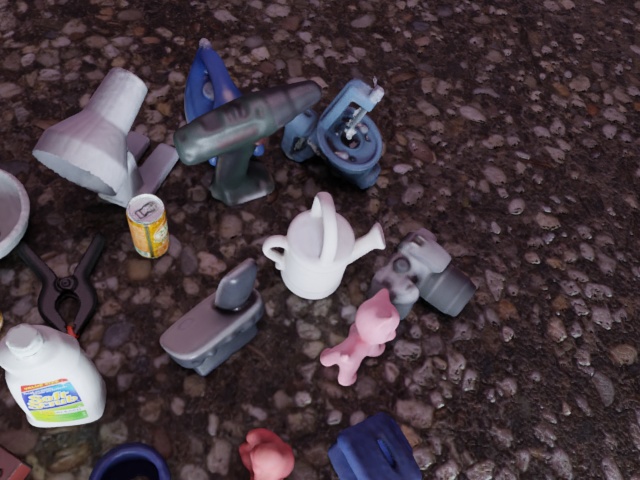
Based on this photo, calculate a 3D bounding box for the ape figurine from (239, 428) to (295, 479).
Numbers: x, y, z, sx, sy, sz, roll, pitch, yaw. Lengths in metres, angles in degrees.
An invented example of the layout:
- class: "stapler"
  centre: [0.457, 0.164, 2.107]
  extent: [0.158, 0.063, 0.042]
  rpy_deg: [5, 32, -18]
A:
- class: "ape figurine"
  centre: [-0.068, 0.279, 0.731]
  extent: [0.076, 0.092, 0.078]
  rpy_deg: [13, 59, -3]

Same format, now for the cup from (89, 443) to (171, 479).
- class: "cup"
  centre: [-0.227, 0.310, 0.682]
  extent: [0.091, 0.095, 0.118]
  rpy_deg: [18, 59, 1]

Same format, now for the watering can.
- class: "watering can"
  centre: [0.007, 0.001, 0.844]
  extent: [0.173, 0.194, 0.100]
  rpy_deg: [-22, 66, -21]

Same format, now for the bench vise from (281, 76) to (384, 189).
- class: "bench vise"
  centre: [0.017, -0.188, 0.938]
  extent: [0.207, 0.220, 0.121]
  rpy_deg: [14, 59, -2]

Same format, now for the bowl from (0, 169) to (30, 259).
- class: "bowl"
  centre: [-0.503, -0.022, 0.833]
  extent: [0.167, 0.075, 0.167]
  rpy_deg: [5, 60, -8]

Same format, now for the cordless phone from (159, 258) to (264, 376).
- class: "cordless phone"
  centre: [-0.143, 0.094, 0.768]
  extent: [0.094, 0.185, 0.148]
  rpy_deg: [41, 62, 14]

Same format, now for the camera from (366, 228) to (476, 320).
- class: "camera"
  centre: [0.167, 0.064, 0.892]
  extent: [0.136, 0.101, 0.143]
  rpy_deg: [37, 61, 11]

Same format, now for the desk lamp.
- class: "desk lamp"
  centre: [-0.309, -0.138, 0.853]
  extent: [0.118, 0.213, 0.203]
  rpy_deg: [22, 59, 3]

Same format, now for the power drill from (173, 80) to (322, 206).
- class: "power drill"
  centre: [-0.112, -0.149, 0.899]
  extent: [0.230, 0.208, 0.075]
  rpy_deg: [-22, 66, -21]

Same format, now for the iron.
- class: "iron"
  centre: [-0.180, -0.262, 0.989]
  extent: [0.119, 0.141, 0.258]
  rpy_deg: [-16, 65, -18]

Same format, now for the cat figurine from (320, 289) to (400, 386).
- class: "cat figurine"
  centre: [0.066, 0.135, 0.823]
  extent: [0.067, 0.118, 0.128]
  rpy_deg: [41, 62, 13]

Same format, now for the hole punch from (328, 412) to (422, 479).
- class: "hole punch"
  centre: [0.075, 0.286, 0.754]
  extent: [0.101, 0.091, 0.108]
  rpy_deg: [-24, 67, -22]
